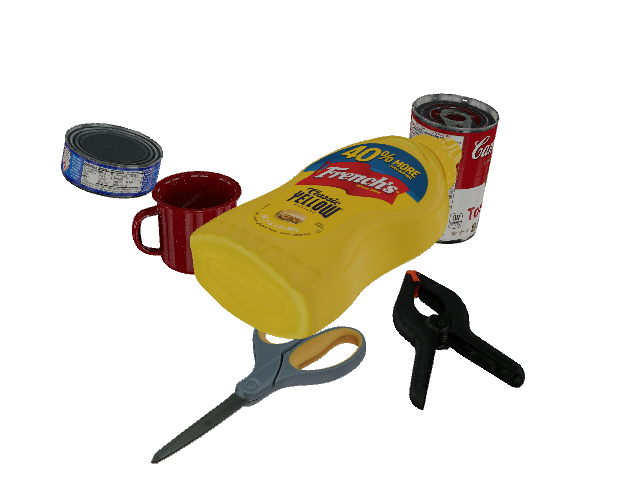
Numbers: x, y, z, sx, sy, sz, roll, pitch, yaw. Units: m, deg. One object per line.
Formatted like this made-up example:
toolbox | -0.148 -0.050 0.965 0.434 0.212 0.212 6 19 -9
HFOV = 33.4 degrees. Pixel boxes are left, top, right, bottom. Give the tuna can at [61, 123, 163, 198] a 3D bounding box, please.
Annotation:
tuna can | -0.183 -0.070 0.938 0.086 0.034 0.086 13 26 -7

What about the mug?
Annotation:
mug | -0.140 -0.015 1.120 0.117 0.081 0.093 -12 32 -23

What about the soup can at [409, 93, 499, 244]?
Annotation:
soup can | 0.099 -0.057 0.849 0.068 0.102 0.068 5 29 -3

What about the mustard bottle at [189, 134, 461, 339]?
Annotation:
mustard bottle | 0.021 -0.016 0.644 0.096 0.058 0.191 24 43 37

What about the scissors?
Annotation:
scissors | -0.057 0.099 0.791 0.201 0.016 0.096 -19 37 -31

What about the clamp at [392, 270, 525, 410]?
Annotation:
clamp | 0.133 0.097 1.091 0.120 0.171 0.039 0 -44 -14
